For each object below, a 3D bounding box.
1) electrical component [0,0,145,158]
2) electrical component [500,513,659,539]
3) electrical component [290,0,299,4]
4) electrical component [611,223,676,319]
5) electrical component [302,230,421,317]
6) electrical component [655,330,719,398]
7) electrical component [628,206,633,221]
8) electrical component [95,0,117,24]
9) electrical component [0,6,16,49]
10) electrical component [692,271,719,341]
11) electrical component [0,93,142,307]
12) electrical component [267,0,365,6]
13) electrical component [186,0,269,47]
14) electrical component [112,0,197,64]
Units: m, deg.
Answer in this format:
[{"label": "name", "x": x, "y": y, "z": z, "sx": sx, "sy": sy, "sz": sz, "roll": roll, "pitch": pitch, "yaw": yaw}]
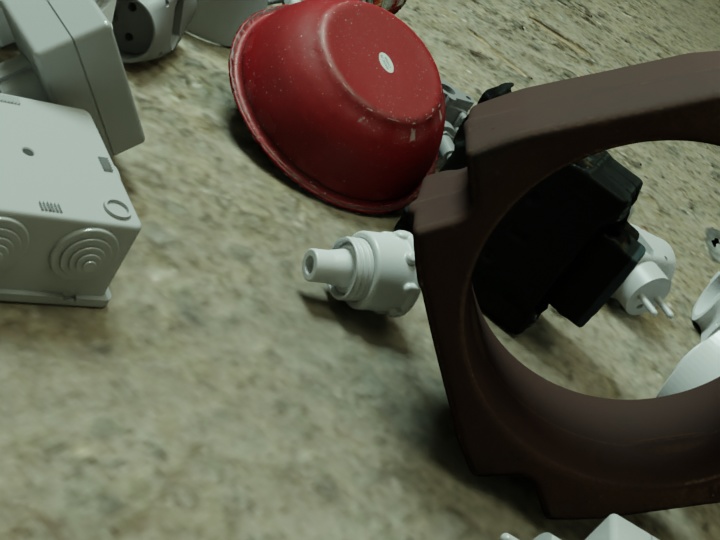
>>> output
[{"label": "electrical component", "x": -0.156, "y": -0.088, "z": 0.524, "sx": 0.076, "sy": 0.083, "sz": 0.047, "roll": -28, "pitch": 59, "yaw": -16}, {"label": "electrical component", "x": 0.084, "y": 0.133, "z": 0.440, "sx": 0.077, "sy": 0.065, "sz": 0.047, "roll": 31, "pitch": 29, "yaw": -6}, {"label": "electrical component", "x": -0.024, "y": -0.141, "z": 0.754, "sx": 0.066, "sy": 0.047, "sz": 0.076, "roll": 16, "pitch": 40, "yaw": -31}, {"label": "electrical component", "x": 0.194, "y": 0.005, "z": 0.766, "sx": 0.077, "sy": 0.043, "sz": 0.079, "roll": 8, "pitch": 39, "yaw": -38}, {"label": "electrical component", "x": 0.000, "y": 0.000, "z": 0.575, "sx": 0.062, "sy": 0.048, "sz": 0.048, "roll": 6, "pitch": 40, "yaw": -31}, {"label": "electrical component", "x": 0.217, "y": 0.074, "z": 0.627, "sx": 0.108, "sy": 0.108, "sz": 0.060, "roll": 2, "pitch": 37, "yaw": -44}, {"label": "electrical component", "x": 0.166, "y": -0.061, "z": 0.824, "sx": 0.059, "sy": 0.053, "sz": 0.095, "roll": 20, "pitch": 32, "yaw": -24}, {"label": "electrical component", "x": -0.201, "y": -0.170, "z": 0.593, "sx": 0.121, "sy": 0.078, "sz": 0.063, "roll": 7, "pitch": 10, "yaw": -40}, {"label": "electrical component", "x": -0.188, "y": -0.138, "z": 0.533, "sx": 0.057, "sy": 0.078, "sz": 0.058, "roll": -29, "pitch": 33, "yaw": -25}, {"label": "electrical component", "x": 0.292, "y": 0.032, "z": 0.761, "sx": 0.060, "sy": 0.105, "sz": 0.186, "roll": 36, "pitch": 29, "yaw": 2}, {"label": "electrical component", "x": -0.151, "y": -0.034, "z": 0.464, "sx": 0.100, "sy": 0.048, "sz": 0.099, "roll": 6, "pitch": 40, "yaw": -42}, {"label": "electrical component", "x": -0.037, "y": -0.198, "z": 0.812, "sx": 0.079, "sy": 0.077, "sz": 0.044, "roll": -11, "pitch": 3, "yaw": -5}, {"label": "electrical component", "x": -0.111, "y": -0.203, "z": 0.767, "sx": 0.099, "sy": 0.064, "sz": 0.099, "roll": 16, "pitch": 44, "yaw": -16}, {"label": "electrical component", "x": -0.131, "y": -0.176, "z": 0.666, "sx": 0.043, "sy": 0.079, "sz": 0.077, "roll": 16, "pitch": 29, "yaw": 4}]
